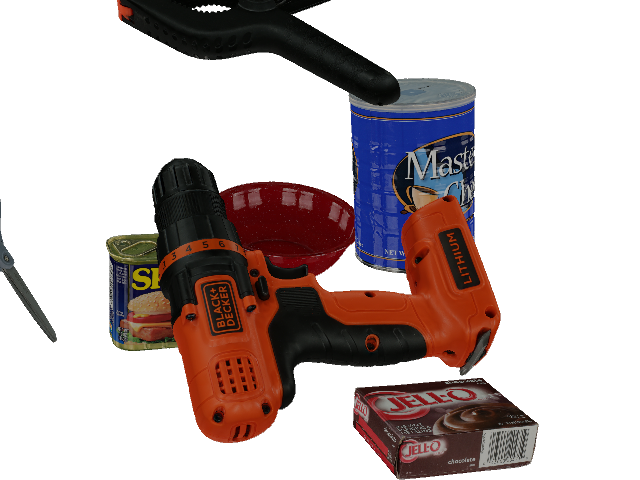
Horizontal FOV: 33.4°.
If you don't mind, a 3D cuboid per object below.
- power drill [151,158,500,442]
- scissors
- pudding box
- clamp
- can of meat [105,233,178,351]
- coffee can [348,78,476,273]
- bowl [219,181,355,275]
[{"bbox_3d":[-0.001,0.021,0.635,0.187,0.184,0.057,-8,-31,-15],"label":"power drill"},{"bbox_3d":[-0.317,0.003,1.073,0.016,0.201,0.096,-25,28,23],"label":"scissors"},{"bbox_3d":[0.091,0.138,0.800,0.113,0.039,0.090,0,16,-20],"label":"pudding box"},{"bbox_3d":[-0.038,-0.153,0.743,0.210,0.164,0.036,-1,-42,-3],"label":"clamp"},{"bbox_3d":[-0.127,0.042,0.893,0.102,0.084,0.057,-3,20,-19],"label":"can of meat"},{"bbox_3d":[0.077,-0.056,0.885,0.103,0.140,0.103,-3,19,1],"label":"coffee can"},{"bbox_3d":[-0.041,-0.002,1.107,0.162,0.055,0.162,5,30,-3],"label":"bowl"}]
